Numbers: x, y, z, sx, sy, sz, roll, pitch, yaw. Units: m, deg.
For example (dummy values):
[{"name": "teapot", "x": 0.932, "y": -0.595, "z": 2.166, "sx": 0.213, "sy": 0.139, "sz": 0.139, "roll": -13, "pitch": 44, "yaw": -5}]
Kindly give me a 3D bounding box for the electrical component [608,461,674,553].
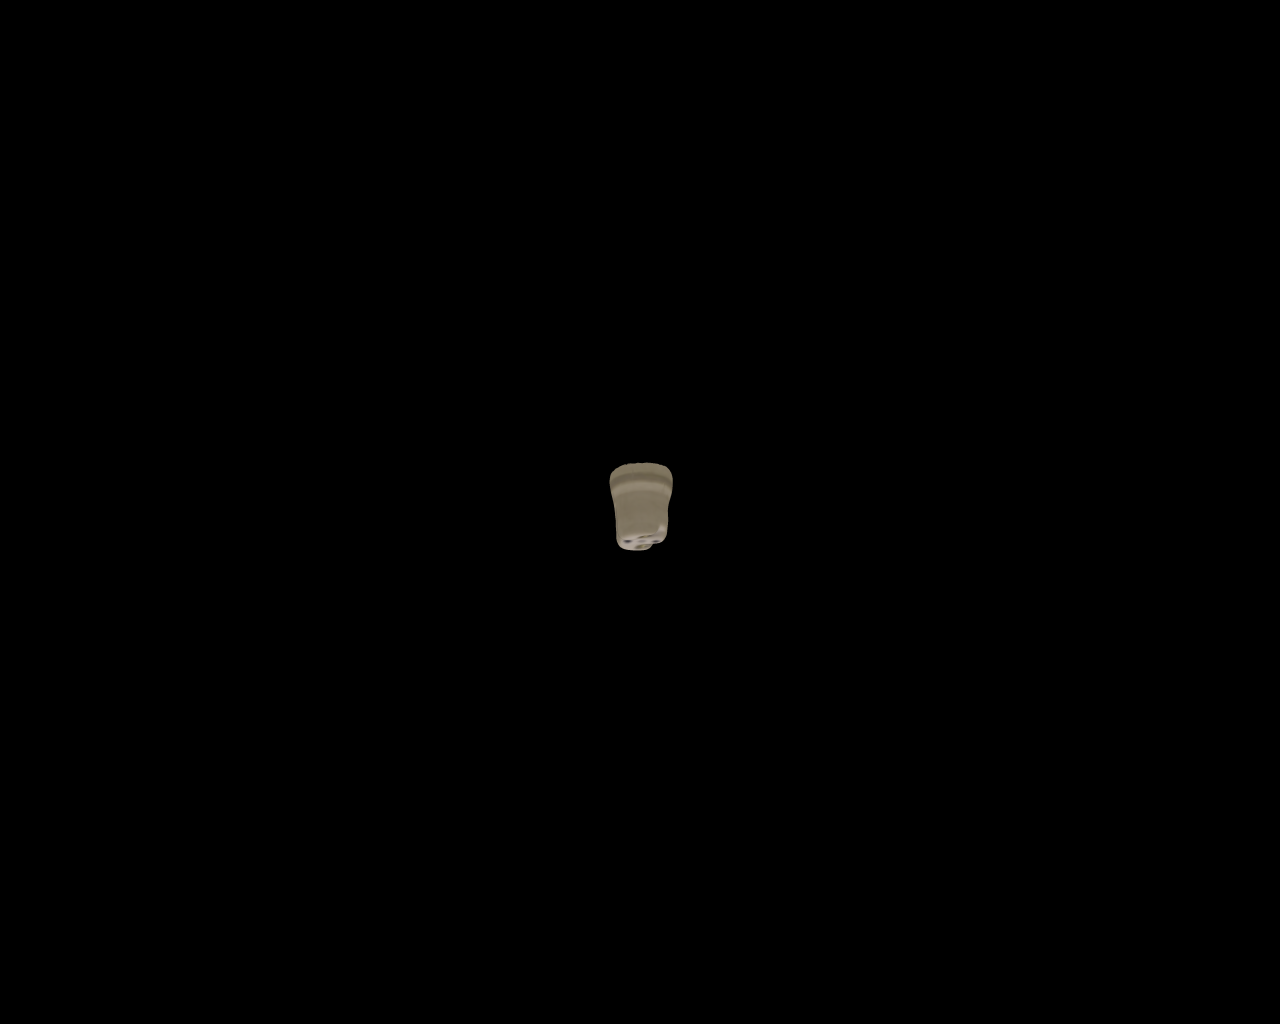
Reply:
[{"name": "electrical component", "x": 0.001, "y": -0.003, "z": 0.650, "sx": 0.040, "sy": 0.046, "sz": 0.040, "roll": 0, "pitch": -22, "yaw": 0}]
